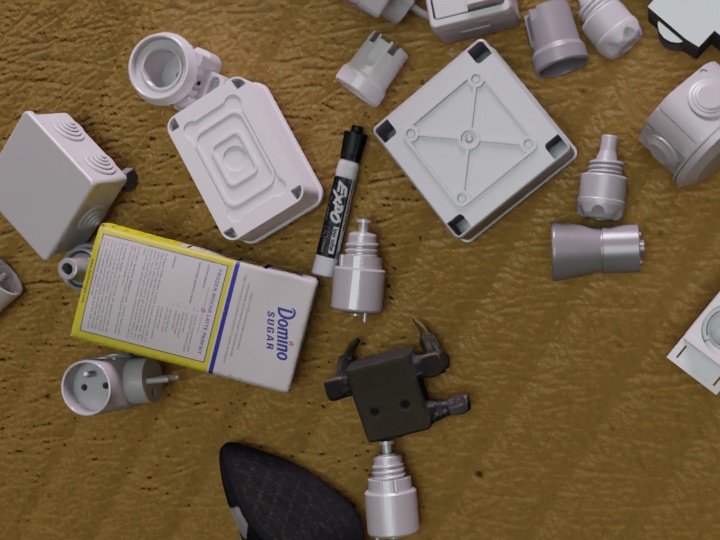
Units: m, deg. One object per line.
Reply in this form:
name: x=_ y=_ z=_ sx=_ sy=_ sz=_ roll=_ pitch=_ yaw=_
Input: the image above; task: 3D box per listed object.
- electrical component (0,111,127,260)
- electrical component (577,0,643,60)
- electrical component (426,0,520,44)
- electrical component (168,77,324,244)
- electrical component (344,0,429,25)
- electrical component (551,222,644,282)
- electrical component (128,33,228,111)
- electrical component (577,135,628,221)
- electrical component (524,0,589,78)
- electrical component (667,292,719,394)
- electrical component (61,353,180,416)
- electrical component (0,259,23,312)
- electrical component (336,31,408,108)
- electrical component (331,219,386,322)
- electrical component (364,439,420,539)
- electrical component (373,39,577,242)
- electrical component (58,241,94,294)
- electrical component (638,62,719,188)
electrical component: x=-0.251 y=-0.071 z=0.886 sx=0.099 sy=0.048 sz=0.099 roll=45 pitch=117 yaw=13
electrical component: x=0.176 y=-0.185 z=0.784 sx=0.035 sy=0.035 sz=0.061 roll=-38 pitch=79 yaw=12
electrical component: x=0.078 y=-0.225 z=0.798 sx=0.062 sy=0.061 sz=0.096 roll=-11 pitch=87 yaw=15
electrical component: x=-0.088 y=-0.085 z=0.846 sx=0.078 sy=0.057 sz=0.113 roll=-30 pitch=82 yaw=14
electrical component: x=0.021 y=-0.213 z=0.816 sx=0.077 sy=0.065 sz=0.047 roll=31 pitch=99 yaw=-16
electrical component: x=0.173 y=-0.015 z=0.783 sx=0.065 sy=0.044 sz=0.044 roll=-2 pitch=90 yaw=11
electrical component: x=-0.150 y=-0.158 z=0.863 sx=0.078 sy=0.057 sz=0.058 roll=24 pitch=96 yaw=14
electrical component: x=0.178 y=-0.067 z=0.784 sx=0.035 sy=0.035 sz=0.061 roll=8 pitch=90 yaw=15
electrical component: x=0.143 y=-0.170 z=0.791 sx=0.040 sy=0.040 sz=0.046 roll=-16 pitch=81 yaw=15
electrical component: x=0.256 y=0.041 z=0.748 sx=0.042 sy=0.064 sz=0.081 roll=39 pitch=100 yaw=12
electrical component: x=-0.185 y=0.089 z=0.863 sx=0.079 sy=0.077 sz=0.044 roll=-6 pitch=88 yaw=16
electrical component: x=-0.334 y=0.030 z=0.922 sx=0.081 sy=0.043 sz=0.043 roll=-40 pitch=80 yaw=12
electrical component: x=0.010 y=-0.155 z=0.829 sx=0.040 sy=0.040 sz=0.046 roll=37 pitch=93 yaw=12
electrical component: x=0.000 y=0.000 z=0.831 sx=0.040 sy=0.040 sz=0.078 roll=5 pitch=92 yaw=16
electrical component: x=0.023 y=0.170 z=0.825 sx=0.040 sy=0.040 sz=0.078 roll=-5 pitch=88 yaw=16
electrical component: x=0.085 y=-0.094 z=0.799 sx=0.109 sy=0.056 sz=0.108 roll=-39 pitch=81 yaw=12
electrical component: x=-0.224 y=-0.001 z=0.882 sx=0.048 sy=0.062 sz=0.048 roll=0 pitch=90 yaw=16
electrical component: x=0.237 y=-0.100 z=0.745 sx=0.080 sy=0.080 sz=0.051 roll=-45 pitch=74 yaw=11
